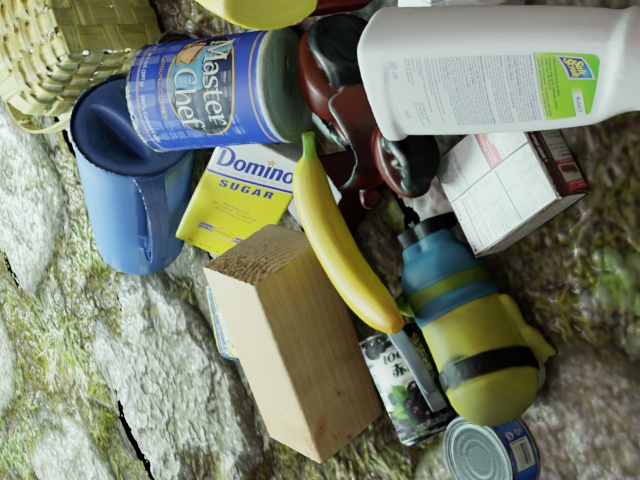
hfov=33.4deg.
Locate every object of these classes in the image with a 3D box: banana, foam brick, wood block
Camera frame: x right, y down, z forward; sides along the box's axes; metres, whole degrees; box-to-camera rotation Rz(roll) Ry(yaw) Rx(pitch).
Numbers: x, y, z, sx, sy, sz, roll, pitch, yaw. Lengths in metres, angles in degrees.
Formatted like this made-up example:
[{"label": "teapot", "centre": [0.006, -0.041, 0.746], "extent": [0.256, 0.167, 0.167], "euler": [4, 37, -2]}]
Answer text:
[{"label": "banana", "centre": [0.017, 0.004, 0.915], "extent": [0.070, 0.037, 0.198], "euler": [95, 151, -65]}, {"label": "foam brick", "centre": [0.013, -0.040, 1.014], "extent": [0.053, 0.051, 0.078], "euler": [56, 140, 24]}, {"label": "wood block", "centre": [-0.023, 0.099, 1.036], "extent": [0.091, 0.090, 0.206], "euler": [15, 131, 50]}]

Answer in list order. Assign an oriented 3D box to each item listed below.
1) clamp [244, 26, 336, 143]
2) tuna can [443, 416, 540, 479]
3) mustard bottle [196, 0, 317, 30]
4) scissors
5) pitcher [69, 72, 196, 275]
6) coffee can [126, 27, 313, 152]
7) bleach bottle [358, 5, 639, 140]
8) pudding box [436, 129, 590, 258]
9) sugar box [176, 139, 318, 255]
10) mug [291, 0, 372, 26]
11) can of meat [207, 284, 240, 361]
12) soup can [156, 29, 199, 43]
[{"label": "clamp", "centre": [-0.024, -0.178, 1.025], "extent": [0.172, 0.039, 0.120], "euler": [33, 121, 34]}, {"label": "tuna can", "centre": [0.148, 0.189, 0.934], "extent": [0.086, 0.033, 0.086], "euler": [24, 121, 47]}, {"label": "mustard bottle", "centre": [-0.093, -0.234, 0.903], "extent": [0.192, 0.096, 0.058], "euler": [36, 130, 40]}, {"label": "scissors", "centre": [0.054, 0.060, 0.926], "extent": [0.202, 0.016, 0.096], "euler": [59, 179, 5]}, {"label": "pitcher", "centre": [-0.201, -0.053, 1.189], "extent": [0.145, 0.149, 0.243], "euler": [25, 149, 8]}, {"label": "coffee can", "centre": [-0.089, -0.135, 0.973], "extent": [0.140, 0.102, 0.103], "euler": [-2, 102, 25]}, {"label": "bleach bottle", "centre": [0.156, -0.115, 0.746], "extent": [0.251, 0.068, 0.102], "euler": [6, 140, 29]}, {"label": "pudding box", "centre": [0.147, -0.049, 0.844], "extent": [0.114, 0.039, 0.090], "euler": [-42, 68, 53]}, {"label": "sugar box", "centre": [-0.078, -0.050, 1.099], "extent": [0.093, 0.048, 0.176], "euler": [24, 138, -7]}, {"label": "mug", "centre": [-0.003, -0.249, 0.932], "extent": [0.093, 0.081, 0.117], "euler": [-24, 83, 54]}, {"label": "can of meat", "centre": [-0.078, 0.086, 1.178], "extent": [0.084, 0.057, 0.102], "euler": [-1, 101, 55]}, {"label": "soup can", "centre": [-0.170, -0.179, 1.191], "extent": [0.102, 0.068, 0.068], "euler": [-39, 71, 52]}]
